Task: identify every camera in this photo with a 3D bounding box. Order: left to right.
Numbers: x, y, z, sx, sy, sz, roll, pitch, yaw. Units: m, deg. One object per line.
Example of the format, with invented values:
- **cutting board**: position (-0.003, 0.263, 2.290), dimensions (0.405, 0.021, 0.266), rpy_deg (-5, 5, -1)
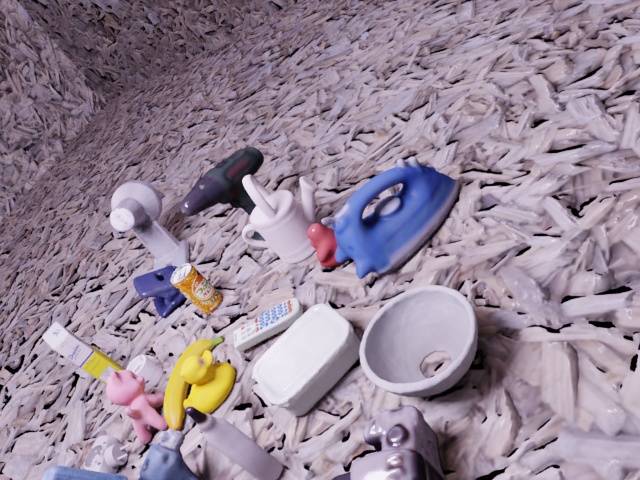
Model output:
- **camera**: position (0.065, 0.274, 0.656), dimensions (0.136, 0.101, 0.143), rpy_deg (-24, 35, 20)

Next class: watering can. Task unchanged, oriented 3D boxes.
- **watering can**: position (-0.080, -0.057, 1.120), dimensions (0.173, 0.195, 0.100), rpy_deg (-44, 33, -10)

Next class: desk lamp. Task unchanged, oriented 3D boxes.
- **desk lamp**: position (-0.418, -0.026, 1.388), dimensions (0.118, 0.214, 0.203), rpy_deg (-34, 33, 6)

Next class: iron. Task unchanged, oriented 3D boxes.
- **iron**: position (0.122, -0.061, 0.980), dimensions (0.258, 0.142, 0.118), rpy_deg (-43, 33, -8)

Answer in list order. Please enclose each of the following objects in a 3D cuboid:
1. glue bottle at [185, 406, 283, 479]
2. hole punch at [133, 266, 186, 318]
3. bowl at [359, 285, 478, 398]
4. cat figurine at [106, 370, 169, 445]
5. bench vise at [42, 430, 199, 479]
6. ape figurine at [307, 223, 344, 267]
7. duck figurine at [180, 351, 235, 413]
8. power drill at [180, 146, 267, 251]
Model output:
- **glue bottle**: position (-0.124, 0.271, 0.773), dimensions (0.077, 0.174, 0.037), rpy_deg (7, 53, 48)
- **hole punch**: position (-0.352, 0.100, 1.282), dimensions (0.101, 0.091, 0.108), rpy_deg (-43, 33, -8)
- **bowl**: position (0.141, 0.146, 0.766), dimensions (0.167, 0.075, 0.167), rpy_deg (-25, 35, 19)
- **cat figurine**: position (-0.334, 0.281, 1.014), dimensions (0.067, 0.118, 0.127), rpy_deg (-41, 33, -5)
- **bench vise**: position (-0.289, 0.346, 0.795), dimensions (0.121, 0.220, 0.207), rpy_deg (-9, 42, 37)
- **ape figurine**: position (0.010, 0.004, 1.053), dimensions (0.076, 0.092, 0.078), rpy_deg (-7, 44, 39)
- **duck figurine**: position (-0.203, 0.238, 0.972), dimensions (0.077, 0.086, 0.105), rpy_deg (3, 50, 46)
- **power drill**: position (-0.169, -0.078, 1.218), dimensions (0.075, 0.209, 0.230), rpy_deg (-3, 46, 42)
